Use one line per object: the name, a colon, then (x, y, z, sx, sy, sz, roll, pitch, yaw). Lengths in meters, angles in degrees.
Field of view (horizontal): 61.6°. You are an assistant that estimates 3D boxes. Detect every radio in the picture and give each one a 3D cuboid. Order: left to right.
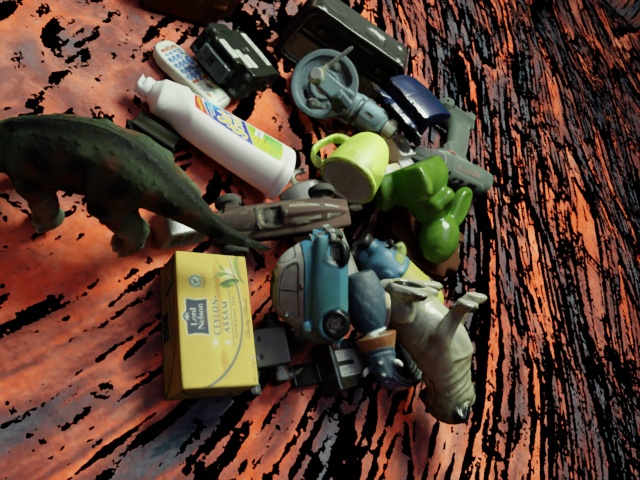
radio: (0.048, -0.358, 1.026, 0.229, 0.131, 0.073, 26, 51, -22)

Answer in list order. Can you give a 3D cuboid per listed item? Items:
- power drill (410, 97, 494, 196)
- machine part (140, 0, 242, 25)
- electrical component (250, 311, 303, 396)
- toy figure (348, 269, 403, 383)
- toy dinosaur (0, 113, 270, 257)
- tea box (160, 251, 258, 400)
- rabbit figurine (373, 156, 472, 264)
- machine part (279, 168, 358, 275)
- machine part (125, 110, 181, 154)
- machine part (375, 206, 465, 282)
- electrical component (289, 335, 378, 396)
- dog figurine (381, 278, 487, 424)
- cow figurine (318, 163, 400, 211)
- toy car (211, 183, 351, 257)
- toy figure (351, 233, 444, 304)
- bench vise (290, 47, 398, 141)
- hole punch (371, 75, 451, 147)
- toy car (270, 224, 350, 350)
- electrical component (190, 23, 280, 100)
power drill: (0.267, -0.201, 1.131, 0.232, 0.086, 0.207, 24, 48, -22)
machine part: (-0.238, -0.477, 0.919, 0.201, 0.087, 0.201, 3, 65, -34)
electrical component: (-0.066, 0.149, 0.714, 0.078, 0.045, 0.102, -15, 69, -11)
toy figure: (0.075, 0.119, 0.749, 0.058, 0.064, 0.154, -12, 87, -51)
toy dinosaur: (-0.246, -0.075, 0.577, 0.405, 0.192, 0.131, 8, 68, -6)
tea box: (-0.140, 0.105, 0.666, 0.098, 0.068, 0.169, 6, 63, -34)
rabbit figurine: (0.182, -0.048, 0.908, 0.159, 0.121, 0.170, -26, 98, -46)
machine part: (-0.002, -0.002, 0.822, 0.079, 0.079, 0.243, -8, 70, -39)
machine part: (-0.248, -0.118, 0.738, 0.084, 0.039, 0.139, 40, 47, -18)
machine part: (0.181, -0.005, 0.971, 0.179, 0.056, 0.179, 16, 57, -27)
electrical component: (0.018, 0.177, 0.755, 0.119, 0.048, 0.075, 4, 62, -36)
dog figurine: (0.150, 0.161, 0.787, 0.121, 0.173, 0.190, -1, 104, -53)
cow figurine: (0.083, -0.097, 0.944, 0.167, 0.068, 0.098, -2, 72, -33)
toy car: (-0.057, -0.029, 0.762, 0.202, 0.053, 0.089, -7, 69, -4)
toy figure: (0.129, 0.061, 0.880, 0.180, 0.082, 0.089, 44, 50, -4)
bench vise: (0.033, -0.246, 0.927, 0.223, 0.129, 0.240, 47, 11, 4)
hole punch: (0.173, -0.248, 0.994, 0.142, 0.092, 0.115, 54, 12, 14)
toy car: (-0.015, 0.062, 0.705, 0.103, 0.109, 0.161, -2, 102, -7)
electrical component: (-0.142, -0.291, 0.875, 0.115, 0.058, 0.134, 49, 27, 1)
